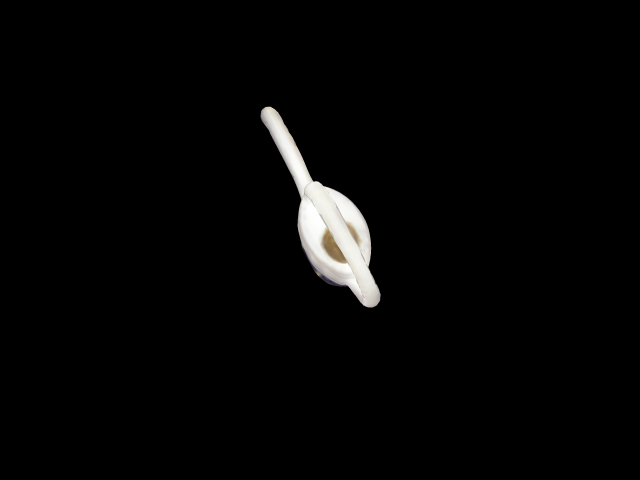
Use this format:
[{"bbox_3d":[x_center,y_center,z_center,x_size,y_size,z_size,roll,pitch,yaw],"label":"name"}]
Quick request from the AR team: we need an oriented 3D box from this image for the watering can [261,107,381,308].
[{"bbox_3d":[0.003,-0.043,0.850,0.104,0.351,0.221,-27,-13,-6],"label":"watering can"}]
